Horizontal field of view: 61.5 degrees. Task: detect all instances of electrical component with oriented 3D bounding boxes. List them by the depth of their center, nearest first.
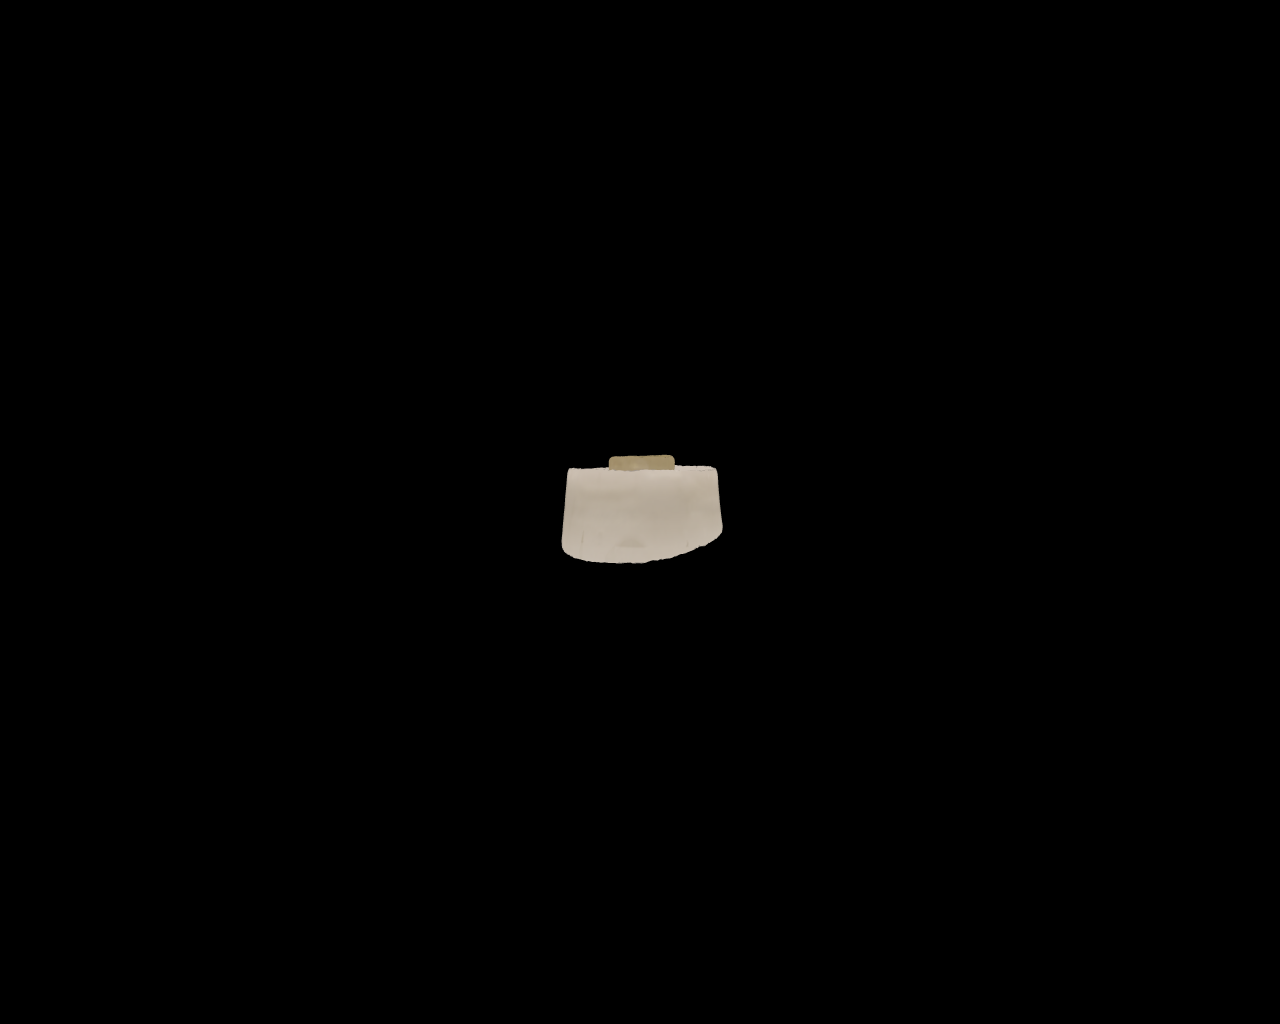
[{"bbox_3d":[0.001,-0.003,0.650,0.099,0.064,0.099,0,4,0],"label":"electrical component"}]
